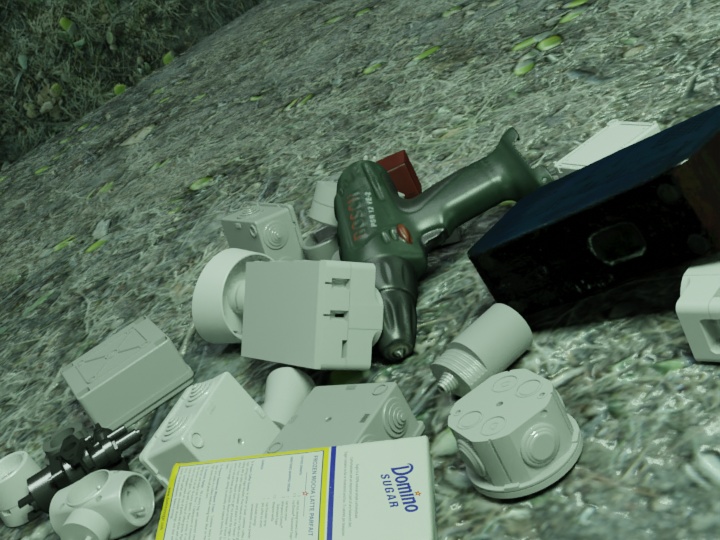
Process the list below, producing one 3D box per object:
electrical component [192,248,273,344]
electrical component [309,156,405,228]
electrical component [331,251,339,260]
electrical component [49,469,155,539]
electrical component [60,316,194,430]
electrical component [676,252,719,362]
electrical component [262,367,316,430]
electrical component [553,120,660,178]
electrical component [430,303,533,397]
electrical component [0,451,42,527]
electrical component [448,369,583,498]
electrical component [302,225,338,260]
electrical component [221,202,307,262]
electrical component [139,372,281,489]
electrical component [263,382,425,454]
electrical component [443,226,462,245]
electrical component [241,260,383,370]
[{"bbox_3d":[-0.122,0.028,1.086,0.064,0.099,0.099,3,37,42],"label":"electrical component"},{"bbox_3d":[0.002,-0.085,1.135,0.052,0.073,0.138,20,12,27],"label":"electrical component"},{"bbox_3d":[0.000,0.000,1.067,0.045,0.045,0.055,-36,23,-19],"label":"electrical component"},{"bbox_3d":[-0.218,0.205,0.874,0.077,0.044,0.079,-17,25,26],"label":"electrical component"},{"bbox_3d":[-0.238,0.107,1.095,0.109,0.056,0.109,-34,23,-15],"label":"electrical component"},{"bbox_3d":[0.256,0.018,0.726,0.056,0.050,0.089,-2,34,47],"label":"electrical component"},{"bbox_3d":[-0.064,0.118,0.892,0.044,0.044,0.065,-18,29,24],"label":"electrical component"},{"bbox_3d":[0.236,-0.093,0.974,0.096,0.061,0.062,-36,23,-18],"label":"electrical component"},{"bbox_3d":[0.090,0.066,0.821,0.081,0.043,0.043,-39,25,-25],"label":"electrical component"},{"bbox_3d":[-0.316,0.200,0.993,0.055,0.047,0.055,-24,23,11],"label":"electrical component"},{"bbox_3d":[0.101,0.107,0.708,0.080,0.051,0.080,-24,22,10],"label":"electrical component"},{"bbox_3d":[-0.030,-0.017,1.135,0.055,0.047,0.055,-24,23,10],"label":"electrical component"},{"bbox_3d":[-0.102,-0.023,1.168,0.048,0.099,0.100,-26,18,-30],"label":"electrical component"},{"bbox_3d":[-0.106,0.138,0.821,0.048,0.099,0.099,-29,18,34],"label":"electrical component"},{"bbox_3d":[-0.014,0.128,0.800,0.100,0.048,0.099,-8,30,39],"label":"electrical component"},{"bbox_3d":[0.071,-0.048,1.091,0.055,0.048,0.066,-13,25,15],"label":"electrical component"},{"bbox_3d":[-0.045,0.038,0.946,0.062,0.089,0.150,4,-2,-29],"label":"electrical component"}]
